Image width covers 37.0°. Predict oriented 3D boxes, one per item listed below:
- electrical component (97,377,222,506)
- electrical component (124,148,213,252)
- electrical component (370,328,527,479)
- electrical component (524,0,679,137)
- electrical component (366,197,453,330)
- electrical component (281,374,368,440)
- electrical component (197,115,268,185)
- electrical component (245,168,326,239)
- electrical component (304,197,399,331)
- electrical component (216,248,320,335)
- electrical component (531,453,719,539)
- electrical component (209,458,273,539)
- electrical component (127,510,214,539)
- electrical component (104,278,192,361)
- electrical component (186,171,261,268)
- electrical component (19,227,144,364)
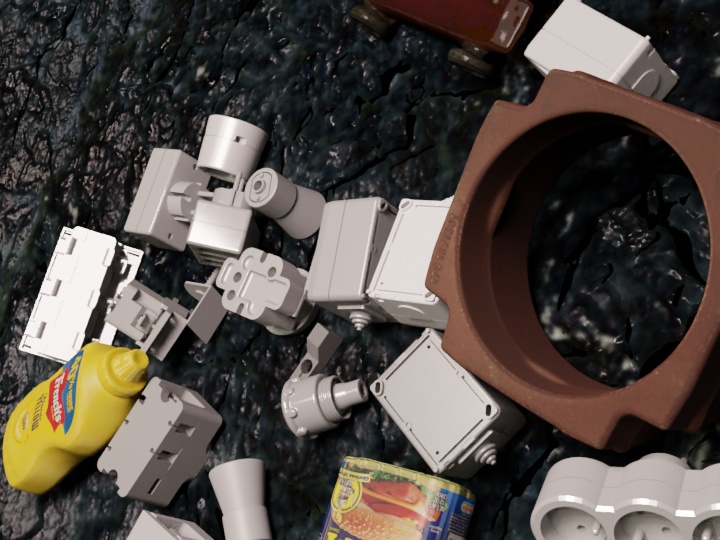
[{"bbox_3d":[-0.161,0.142,0.881,0.050,0.056,0.089,36,93,41],"label":"electrical component"},{"bbox_3d":[-0.161,-0.062,0.978,0.076,0.047,0.083,9,76,39],"label":"electrical component"},{"bbox_3d":[0.066,0.097,0.732,0.061,0.061,0.096,-47,58,11],"label":"electrical component"},{"bbox_3d":[0.163,-0.144,0.761,0.061,0.062,0.096,-51,49,7],"label":"electrical component"},{"bbox_3d":[0.059,-0.007,0.784,0.062,0.061,0.096,6,66,39],"label":"electrical component"},{"bbox_3d":[-0.025,0.098,0.807,0.062,0.048,0.048,-19,60,22],"label":"electrical component"},{"bbox_3d":[-0.115,-0.106,0.959,0.055,0.055,0.047,11,81,40],"label":"electrical component"},{"bbox_3d":[-0.064,-0.057,0.890,0.044,0.065,0.044,-16,62,31],"label":"electrical component"},{"bbox_3d":[0.000,0.000,0.819,0.061,0.062,0.096,-3,69,36],"label":"electrical component"},{"bbox_3d":[-0.069,0.020,0.865,0.078,0.057,0.058,19,82,41],"label":"electrical component"},{"bbox_3d":[0.176,0.133,0.633,0.138,0.052,0.073,-3,27,27],"label":"electrical component"},{"bbox_3d":[-0.088,0.182,0.820,0.044,0.044,0.065,-27,61,25],"label":"electrical component"},{"bbox_3d":[-0.119,0.257,0.795,0.150,0.062,0.089,27,87,41],"label":"electrical component"},{"bbox_3d":[-0.184,0.041,0.930,0.042,0.064,0.081,-57,8,3],"label":"electrical component"},{"bbox_3d":[-0.110,-0.045,0.911,0.047,0.065,0.076,12,76,4],"label":"electrical component"},{"bbox_3d":[-0.259,0.026,0.993,0.079,0.063,0.121,17,79,-1],"label":"electrical component"}]
